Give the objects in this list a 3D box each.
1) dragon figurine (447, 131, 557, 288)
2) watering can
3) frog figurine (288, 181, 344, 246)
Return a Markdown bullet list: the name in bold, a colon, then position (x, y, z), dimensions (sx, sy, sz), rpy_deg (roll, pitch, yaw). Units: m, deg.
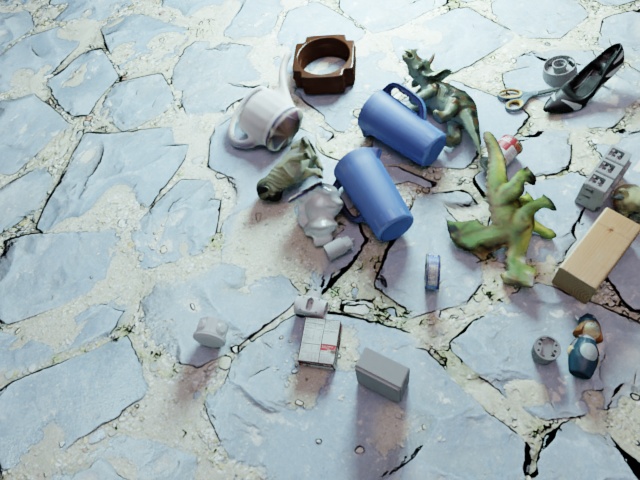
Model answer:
- **dragon figurine**: position (0.435, -0.066, 1.295), dimensions (0.242, 0.417, 0.120), rpy_deg (-28, -26, 3)
- **watering can**: position (-0.141, -0.413, 1.581), dimensions (0.227, 0.348, 0.103), rpy_deg (37, -1, 27)
- **frog figurine**: position (0.004, -0.070, 1.384), dimensions (0.137, 0.159, 0.123), rpy_deg (-28, 3, 11)
